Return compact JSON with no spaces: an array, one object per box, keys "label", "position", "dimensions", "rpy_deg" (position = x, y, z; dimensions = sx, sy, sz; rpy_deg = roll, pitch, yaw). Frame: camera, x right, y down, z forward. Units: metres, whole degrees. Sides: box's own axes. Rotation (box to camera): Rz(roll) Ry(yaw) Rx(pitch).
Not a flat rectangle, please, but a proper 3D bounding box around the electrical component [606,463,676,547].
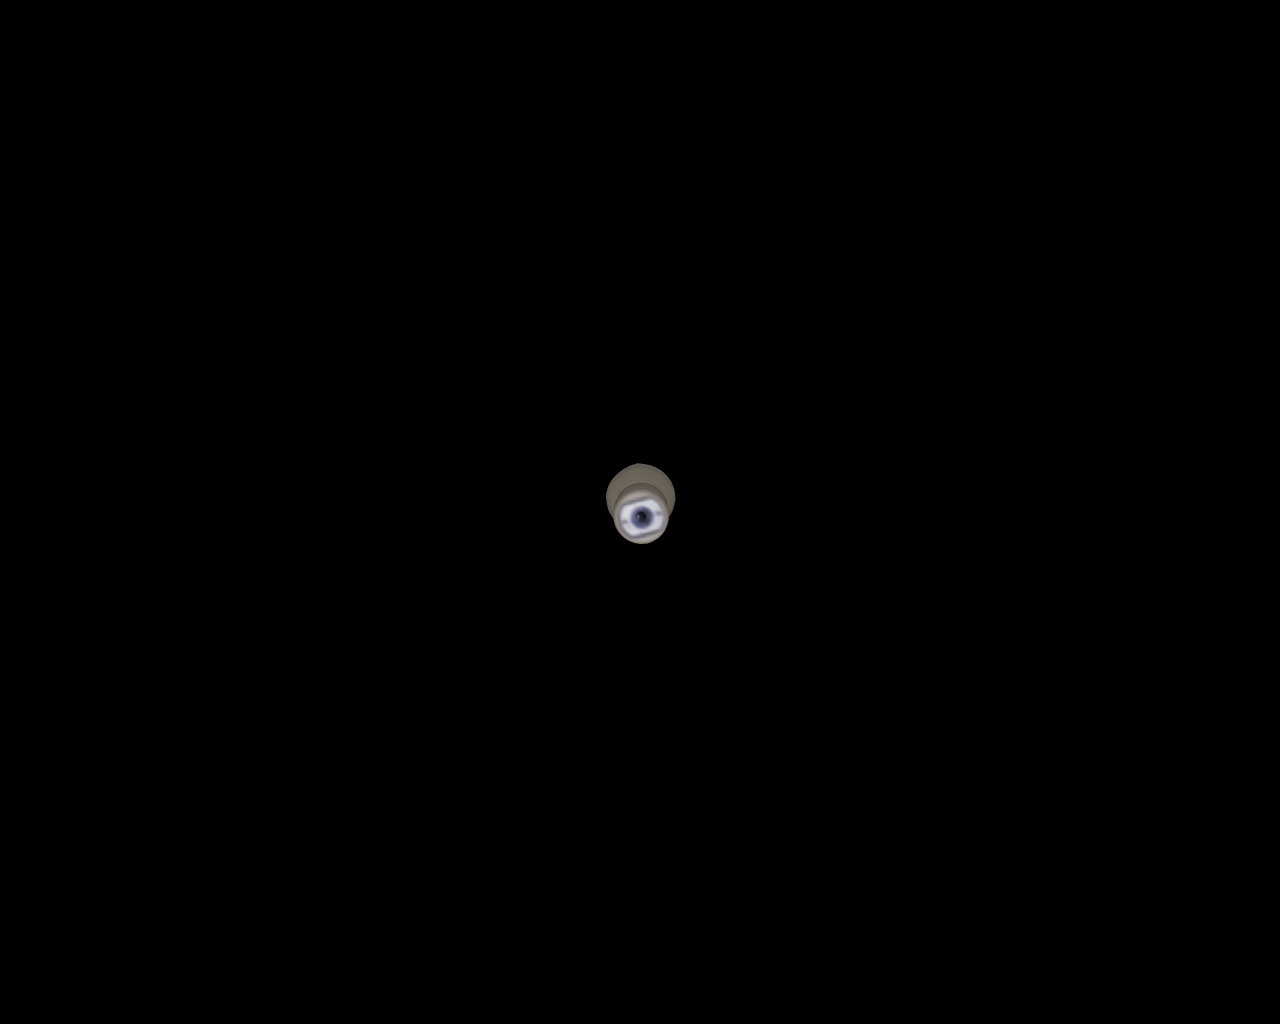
[{"label":"electrical component","position":[0.001,-0.003,0.650],"dimensions":[0.044,0.044,0.065],"rpy_deg":[0,12,0]}]
